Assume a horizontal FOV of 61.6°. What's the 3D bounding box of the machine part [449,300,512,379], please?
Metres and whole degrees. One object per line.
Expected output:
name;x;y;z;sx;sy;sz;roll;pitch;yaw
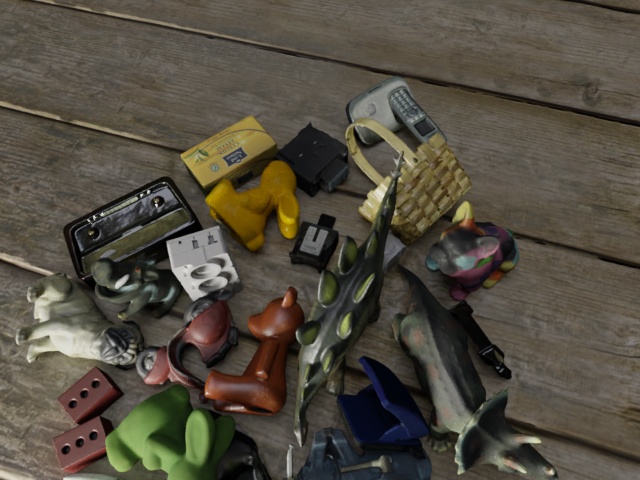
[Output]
machine part;0.264;0.164;0.882;0.039;0.084;0.139;-41;54;15

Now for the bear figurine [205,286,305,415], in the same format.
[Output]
bear figurine;-0.097;0.174;0.864;0.132;0.120;0.196;6;62;3

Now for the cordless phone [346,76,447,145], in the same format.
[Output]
cordless phone;0.153;-0.227;1.085;0.146;0.088;0.184;-32;69;-13

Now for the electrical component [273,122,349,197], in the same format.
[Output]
electrical component;-0.008;-0.155;1.068;0.134;0.058;0.115;36;72;20

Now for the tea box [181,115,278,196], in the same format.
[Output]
tea box;-0.177;-0.163;1.076;0.170;0.068;0.098;-34;65;-15

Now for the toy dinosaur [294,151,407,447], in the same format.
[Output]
toy dinosaur;0.047;0.088;0.844;0.105;0.198;0.471;18;74;9

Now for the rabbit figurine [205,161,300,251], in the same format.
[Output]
rabbit figurine;-0.104;-0.074;0.996;0.162;0.121;0.173;37;69;15

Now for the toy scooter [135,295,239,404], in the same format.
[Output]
toy scooter;-0.200;0.188;0.891;0.135;0.075;0.184;40;73;18

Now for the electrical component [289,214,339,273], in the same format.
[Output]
electrical component;-0.002;-0.003;0.994;0.075;0.047;0.119;21;67;12

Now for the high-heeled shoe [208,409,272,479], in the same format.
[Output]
high-heeled shoe;-0.114;0.339;0.766;0.086;0.145;0.249;-37;68;-16

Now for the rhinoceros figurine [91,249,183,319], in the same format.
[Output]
rhinoceros figurine;-0.302;0.073;0.897;0.112;0.190;0.073;-38;65;13

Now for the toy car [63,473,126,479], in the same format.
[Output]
toy car;-0.292;0.393;0.798;0.202;0.056;0.073;5;63;7

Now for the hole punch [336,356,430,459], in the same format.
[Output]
hole punch;0.101;0.241;0.795;0.116;0.092;0.142;14;18;-24

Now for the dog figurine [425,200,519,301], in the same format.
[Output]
dog figurine;0.260;0.007;0.879;0.191;0.219;0.108;-26;68;-9

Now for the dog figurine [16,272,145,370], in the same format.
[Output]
dog figurine;-0.394;0.134;0.928;0.191;0.121;0.172;4;65;-10

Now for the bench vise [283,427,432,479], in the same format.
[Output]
bench vise;0.064;0.376;0.740;0.224;0.128;0.241;3;42;-17

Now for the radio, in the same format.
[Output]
radio;-0.348;-0.015;1.005;0.230;0.073;0.131;-28;65;-12

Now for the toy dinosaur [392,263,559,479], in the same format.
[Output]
toy dinosaur;0.188;0.181;0.806;0.131;0.192;0.405;-20;64;-9

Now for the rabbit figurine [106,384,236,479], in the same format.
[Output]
rabbit figurine;-0.195;0.307;0.776;0.159;0.121;0.170;-44;57;1
